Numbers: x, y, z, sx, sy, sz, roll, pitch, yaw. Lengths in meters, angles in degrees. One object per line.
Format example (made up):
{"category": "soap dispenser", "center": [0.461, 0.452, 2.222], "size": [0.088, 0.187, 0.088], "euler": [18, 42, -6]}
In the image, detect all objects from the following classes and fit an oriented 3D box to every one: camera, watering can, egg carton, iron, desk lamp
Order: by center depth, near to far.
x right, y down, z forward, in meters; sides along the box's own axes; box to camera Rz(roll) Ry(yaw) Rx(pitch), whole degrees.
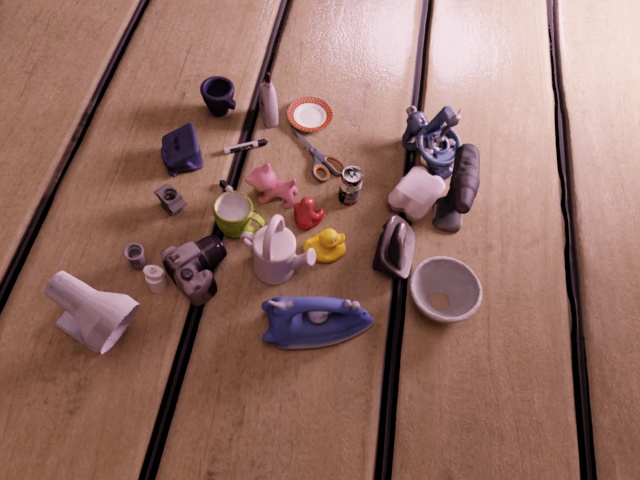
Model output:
{"category": "desk lamp", "center": [-0.464, 0.154, 1.168], "size": [0.203, 0.213, 0.118], "euler": [28, 62, 11]}
{"category": "iron", "center": [0.002, 0.159, 1.247], "size": [0.258, 0.141, 0.118], "euler": [-3, 60, -6]}
{"category": "watering can", "center": [-0.095, 0.016, 1.291], "size": [0.173, 0.194, 0.101], "euler": [2, 60, -4]}
{"category": "camera", "center": [-0.275, 0.052, 1.308], "size": [0.137, 0.101, 0.143], "euler": [-34, 68, -22]}
{"category": "egg carton", "center": [0.248, -0.121, 1.472], "size": [0.107, 0.069, 0.150], "euler": [34, 63, 14]}

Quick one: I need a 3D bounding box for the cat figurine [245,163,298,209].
{"category": "cat figurine", "center": [-0.119, -0.142, 1.425], "size": [0.128, 0.118, 0.067], "euler": [8, 60, 0]}

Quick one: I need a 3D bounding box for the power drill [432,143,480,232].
{"category": "power drill", "center": [0.337, -0.112, 1.394], "size": [0.075, 0.208, 0.230], "euler": [13, 60, 3]}

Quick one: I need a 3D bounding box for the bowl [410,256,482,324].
{"category": "bowl", "center": [0.284, 0.126, 1.329], "size": [0.167, 0.075, 0.167], "euler": [2, 60, -4]}

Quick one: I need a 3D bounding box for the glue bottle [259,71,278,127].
{"category": "glue bottle", "center": [-0.139, -0.384, 1.531], "size": [0.037, 0.173, 0.078], "euler": [-19, 63, -15]}

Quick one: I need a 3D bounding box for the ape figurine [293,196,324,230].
{"category": "ape figurine", "center": [-0.031, -0.073, 1.407], "size": [0.077, 0.092, 0.076], "euler": [31, 62, 13]}

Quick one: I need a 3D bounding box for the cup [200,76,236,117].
{"category": "cup", "center": [-0.267, -0.376, 1.561], "size": [0.092, 0.095, 0.117], "euler": [-39, 70, -23]}

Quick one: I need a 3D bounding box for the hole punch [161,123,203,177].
{"category": "hole punch", "center": [-0.358, -0.234, 1.473], "size": [0.101, 0.091, 0.108], "euler": [-12, 62, -12]}

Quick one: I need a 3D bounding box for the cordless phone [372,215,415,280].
{"category": "cordless phone", "center": [0.186, -0.006, 1.333], "size": [0.094, 0.185, 0.147], "euler": [12, 60, 2]}

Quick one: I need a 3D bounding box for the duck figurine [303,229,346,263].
{"category": "duck figurine", "center": [0.013, 0.005, 1.369], "size": [0.104, 0.086, 0.077], "euler": [-2, 60, -6]}

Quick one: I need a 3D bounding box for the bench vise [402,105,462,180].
{"category": "bench vise", "center": [0.285, -0.281, 1.481], "size": [0.207, 0.220, 0.122], "euler": [41, 65, 18]}
